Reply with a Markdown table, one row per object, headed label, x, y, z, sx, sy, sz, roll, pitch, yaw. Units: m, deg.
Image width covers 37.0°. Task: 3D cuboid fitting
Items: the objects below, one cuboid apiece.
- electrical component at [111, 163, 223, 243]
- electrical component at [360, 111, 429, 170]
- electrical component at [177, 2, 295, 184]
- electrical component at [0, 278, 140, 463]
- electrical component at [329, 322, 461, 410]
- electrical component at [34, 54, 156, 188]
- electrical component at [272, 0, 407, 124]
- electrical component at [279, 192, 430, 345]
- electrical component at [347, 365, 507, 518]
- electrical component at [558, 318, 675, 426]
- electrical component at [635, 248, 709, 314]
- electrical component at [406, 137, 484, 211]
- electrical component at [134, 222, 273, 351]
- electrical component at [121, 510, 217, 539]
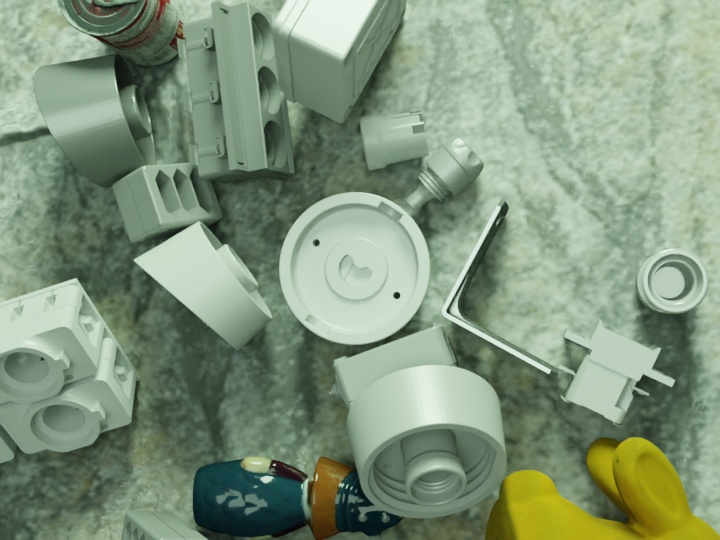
| label | x | y | z | sx | sy | sz | roll | pitch | yaw |
| --- | --- | --- | --- | --- | --- | --- | --- | --- | --- |
| electrical component | -0.158 | -0.045 | 0.817 | 0.077 | 0.066 | 0.047 | -23 | 83 | 36 |
| electrical component | 0.026 | -0.098 | 0.799 | 0.046 | 0.040 | 0.040 | -10 | 86 | 4 |
| electrical component | -0.093 | -0.128 | 0.803 | 0.063 | 0.079 | 0.121 | -8 | 86 | 24 |
| electrical component | -0.274 | 0.090 | 0.799 | 0.186 | 0.060 | 0.105 | -17 | 127 | 8 |
| electrical component | 0.025 | 0.082 | 0.779 | 0.096 | 0.062 | 0.061 | -21 | 85 | 7 |
| electrical component | -0.193 | -0.112 | 0.805 | 0.064 | 0.099 | 0.099 | -15 | 85 | 2 |
| electrical component | -0.011 | -0.177 | 0.762 | 0.056 | 0.108 | 0.108 | 27 | 76 | 6 |
| electrical component | 0.000 | 0.000 | 0.788 | 0.108 | 0.060 | 0.108 | 0 | 88 | 9 |
| electrical component | 0.047 | 0.123 | 0.725 | 0.108 | 0.060 | 0.108 | -4 | 131 | -4 |
| electrical component | 0.178 | 0.073 | 0.767 | 0.081 | 0.042 | 0.063 | 25 | 95 | 10 |
| electrical component | 0.218 | 0.009 | 0.756 | 0.045 | 0.055 | 0.045 | 0 | 87 | 9 |
| electrical component | 0.060 | -0.068 | 0.795 | 0.061 | 0.035 | 0.035 | -42 | 82 | 8 |
| electrical component | -0.112 | 0.015 | 0.788 | 0.064 | 0.099 | 0.099 | -37 | 83 | 0 |
| electrical component | -0.129 | 0.212 | 0.797 | 0.076 | 0.083 | 0.047 | 9 | 89 | -29 |
